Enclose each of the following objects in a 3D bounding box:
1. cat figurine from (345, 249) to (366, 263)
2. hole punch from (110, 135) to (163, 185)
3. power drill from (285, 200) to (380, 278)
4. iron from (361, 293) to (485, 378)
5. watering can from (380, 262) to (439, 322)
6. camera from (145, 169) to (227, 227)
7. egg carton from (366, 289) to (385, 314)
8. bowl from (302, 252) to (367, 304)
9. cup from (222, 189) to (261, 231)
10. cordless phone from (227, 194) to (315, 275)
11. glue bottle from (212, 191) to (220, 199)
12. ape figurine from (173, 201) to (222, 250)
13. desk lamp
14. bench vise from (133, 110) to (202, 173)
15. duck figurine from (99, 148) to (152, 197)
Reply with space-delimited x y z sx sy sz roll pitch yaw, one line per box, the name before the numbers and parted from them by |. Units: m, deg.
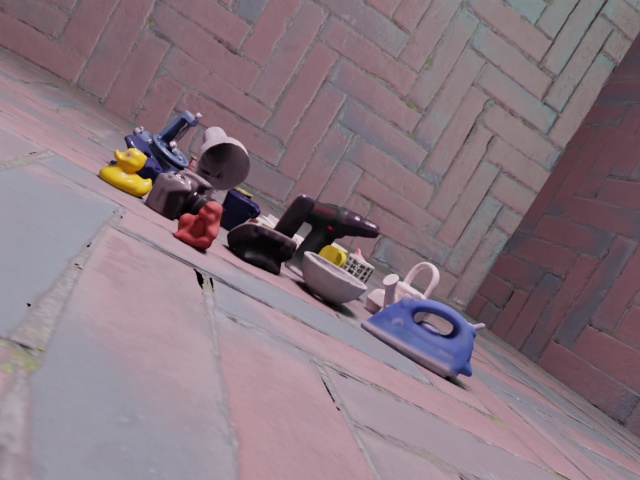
cat figurine | 0.093 0.078 1.766 0.067 0.117 0.127 28 5 -35
hole punch | -0.440 -0.197 1.416 0.101 0.091 0.109 31 4 7
power drill | 0.013 0.005 1.434 0.229 0.208 0.076 33 4 25
iron | 0.232 0.191 1.252 0.259 0.141 0.118 30 4 -10
watering can | 0.219 0.140 1.395 0.100 0.194 0.173 34 5 34
camera | -0.269 -0.083 1.214 0.136 0.101 0.143 32 4 10
egg carton | 0.195 0.188 1.527 0.150 0.069 0.107 32 4 20
bowl | 0.020 0.098 1.309 0.167 0.074 0.167 31 4 -2
cup | -0.207 -0.063 1.465 0.117 0.095 0.092 34 5 35
cordless phone | -0.100 -0.033 1.243 0.148 0.185 0.093 27 6 -46
glue bottle | -0.301 -0.184 1.679 0.037 0.173 0.078 32 4 15
ape figurine | -0.213 -0.031 1.052 0.077 0.092 0.076 33 5 32
desk lamp | -0.269 -0.160 1.348 0.118 0.213 0.202 28 5 -34
bench vise | -0.423 -0.273 1.543 0.207 0.219 0.122 31 4 7
duck figurine | -0.391 -0.145 1.187 0.105 0.086 0.077 29 5 -28
